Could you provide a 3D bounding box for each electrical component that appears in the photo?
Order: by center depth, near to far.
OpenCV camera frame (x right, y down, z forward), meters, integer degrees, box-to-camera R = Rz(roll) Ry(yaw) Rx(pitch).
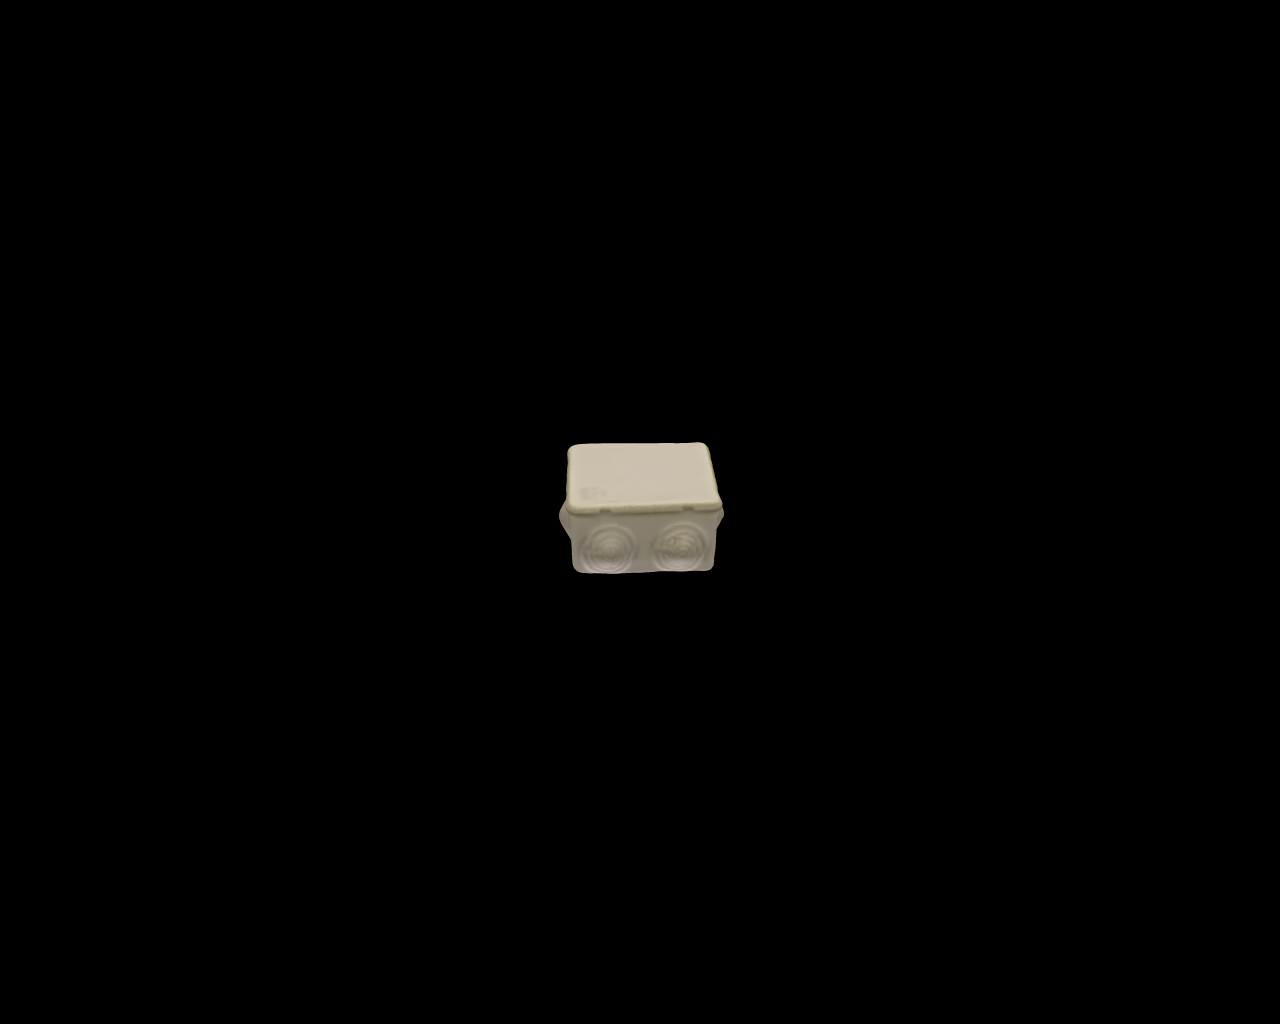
[{"bbox_3d":[0.001,-0.003,0.650,0.100,0.048,0.100,-1,28,-2],"label":"electrical component"}]
